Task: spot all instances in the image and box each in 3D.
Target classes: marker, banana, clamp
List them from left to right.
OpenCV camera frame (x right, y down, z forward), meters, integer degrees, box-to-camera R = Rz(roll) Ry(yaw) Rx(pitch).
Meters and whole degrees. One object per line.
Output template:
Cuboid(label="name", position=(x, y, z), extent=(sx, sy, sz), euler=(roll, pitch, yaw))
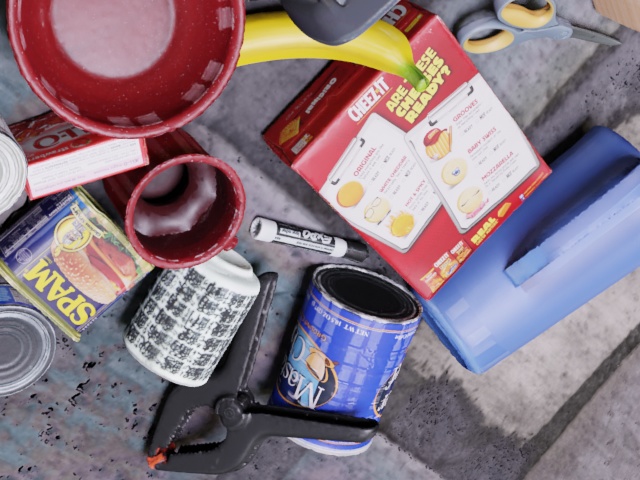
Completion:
Cuboid(label="clamp", position=(-0.073, 0.133, 0.922), extent=(0.210, 0.036, 0.164), euler=(-27, 90, 22))
Cuboid(label="banana", position=(-0.017, -0.146, 0.795), extent=(0.198, 0.069, 0.037), euler=(2, 129, 1))
Cuboid(label="marker", position=(-0.006, 0.001, 0.932), extent=(0.120, 0.020, 0.020), euler=(13, 110, -35))

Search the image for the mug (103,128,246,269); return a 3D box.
Cuboid(label="mug", position=(-0.107, -0.031, 0.812), extent=(0.093, 0.082, 0.117), euler=(-49, 129, 4))

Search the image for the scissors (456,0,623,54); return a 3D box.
Cuboid(label="scissors", position=(0.190, -0.177, 0.935), extent=(0.096, 0.016, 0.201), euler=(-26, 160, 28))

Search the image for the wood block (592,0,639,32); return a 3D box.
Cuboid(label="wood block", position=(0.259, -0.280, 0.873), extent=(0.091, 0.090, 0.206), euler=(-38, 129, -6))

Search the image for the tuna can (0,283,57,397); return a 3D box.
Cuboid(label="tuna can", position=(-0.249, 0.079, 0.826), extent=(0.086, 0.034, 0.086), euler=(-14, 124, -23))

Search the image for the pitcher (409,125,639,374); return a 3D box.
Cuboid(label="pitcher", position=(0.207, 0.012, 0.988), extent=(0.243, 0.145, 0.149), euler=(-37, 129, -2))

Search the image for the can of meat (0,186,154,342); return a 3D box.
Cuboid(label="can of meat", position=(-0.188, 0.014, 0.809), extent=(0.084, 0.057, 0.102), euler=(-42, 130, -5))

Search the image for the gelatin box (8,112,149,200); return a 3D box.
Cuboid(label="gelatin box", position=(-0.175, -0.067, 0.756), extent=(0.089, 0.073, 0.030), euler=(-20, 125, -19))

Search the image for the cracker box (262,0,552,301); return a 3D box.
Cuboid(label="cracker box", position=(0.079, -0.073, 0.904), extent=(0.164, 0.072, 0.213), euler=(-46, 129, 1))

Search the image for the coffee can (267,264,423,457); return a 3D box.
Cuboid(label="coffee can", position=(0.021, 0.106, 0.955), extent=(0.102, 0.103, 0.140), euler=(5, 114, -33))

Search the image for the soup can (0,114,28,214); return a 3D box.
Cuboid(label="soup can", position=(-0.237, -0.063, 0.704), extent=(0.068, 0.102, 0.068), euler=(-15, 124, -23))

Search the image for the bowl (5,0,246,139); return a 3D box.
Cuboid(label="bowl", position=(-0.135, -0.152, 0.727), extent=(0.161, 0.055, 0.162), euler=(-6, 104, -22))
